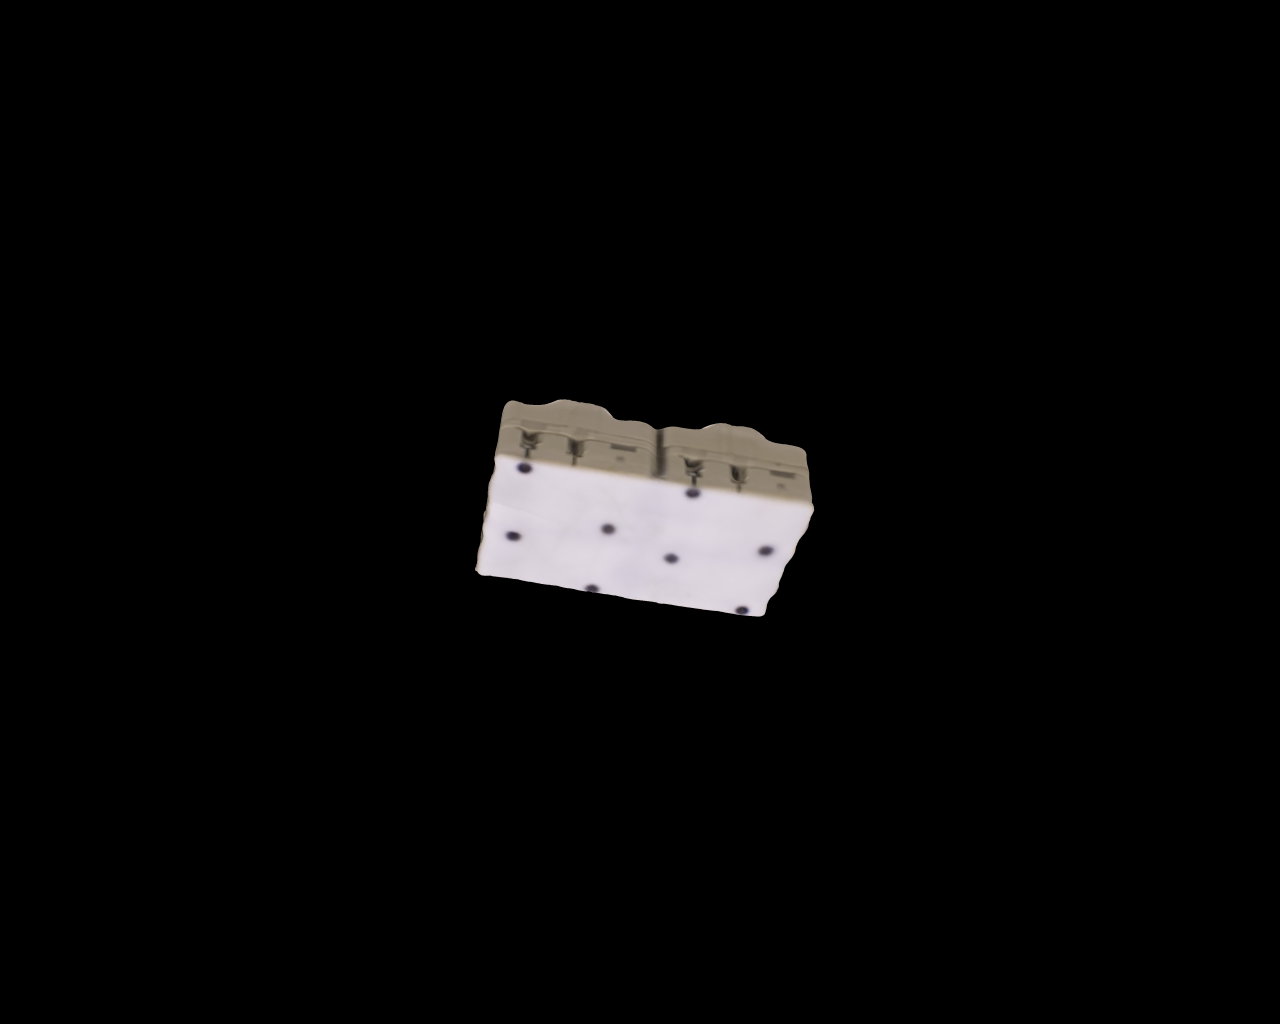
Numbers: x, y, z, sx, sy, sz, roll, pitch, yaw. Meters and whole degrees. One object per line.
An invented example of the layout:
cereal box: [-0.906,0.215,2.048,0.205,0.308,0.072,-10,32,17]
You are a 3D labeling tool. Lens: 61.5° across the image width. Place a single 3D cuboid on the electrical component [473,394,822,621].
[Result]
electrical component: [0.001,-0.003,0.650,0.186,0.060,0.105,9,-46,-8]
